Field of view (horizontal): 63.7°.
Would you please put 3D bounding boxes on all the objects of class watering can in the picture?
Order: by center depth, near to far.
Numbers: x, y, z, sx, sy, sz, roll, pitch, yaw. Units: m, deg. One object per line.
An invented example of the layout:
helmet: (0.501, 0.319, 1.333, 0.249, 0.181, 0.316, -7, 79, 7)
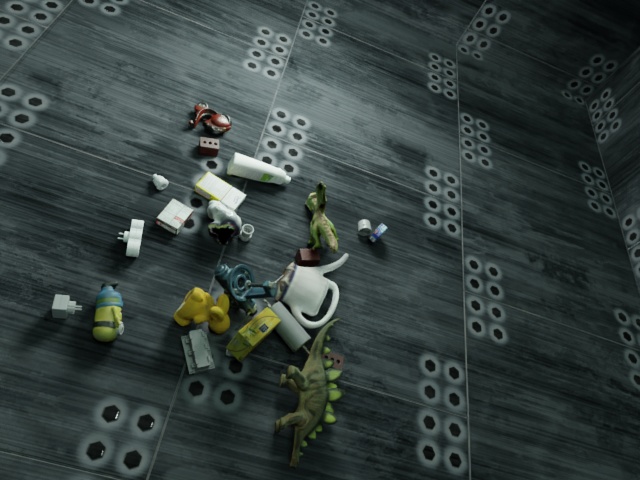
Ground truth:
watering can: (-0.028, 0.152, 1.863, 0.224, 0.102, 0.356, 26, 52, -5)

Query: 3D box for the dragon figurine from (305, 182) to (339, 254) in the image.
dragon figurine: (0.006, -0.098, 1.944, 0.122, 0.413, 0.241, -9, 100, -12)

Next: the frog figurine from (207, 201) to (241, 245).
frog figurine: (-0.351, -0.084, 1.893, 0.135, 0.121, 0.163, 38, 31, -39)
